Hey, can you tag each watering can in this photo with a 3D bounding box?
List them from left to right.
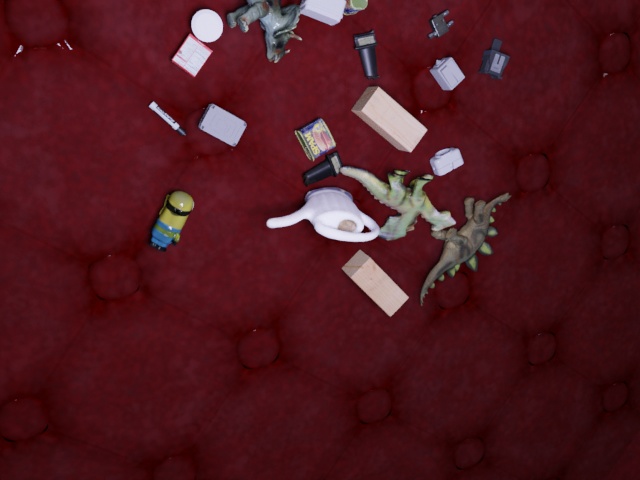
[{"bbox_3d":[0.005,-0.075,1.499,0.347,0.102,0.229,8,30,-19],"label":"watering can"}]

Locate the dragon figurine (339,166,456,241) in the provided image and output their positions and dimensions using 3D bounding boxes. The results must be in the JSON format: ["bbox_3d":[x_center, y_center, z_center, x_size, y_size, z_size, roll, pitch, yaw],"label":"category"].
[{"bbox_3d":[0.241,-0.104,1.635,0.410,0.239,0.124,6,21,-10],"label":"dragon figurine"}]
